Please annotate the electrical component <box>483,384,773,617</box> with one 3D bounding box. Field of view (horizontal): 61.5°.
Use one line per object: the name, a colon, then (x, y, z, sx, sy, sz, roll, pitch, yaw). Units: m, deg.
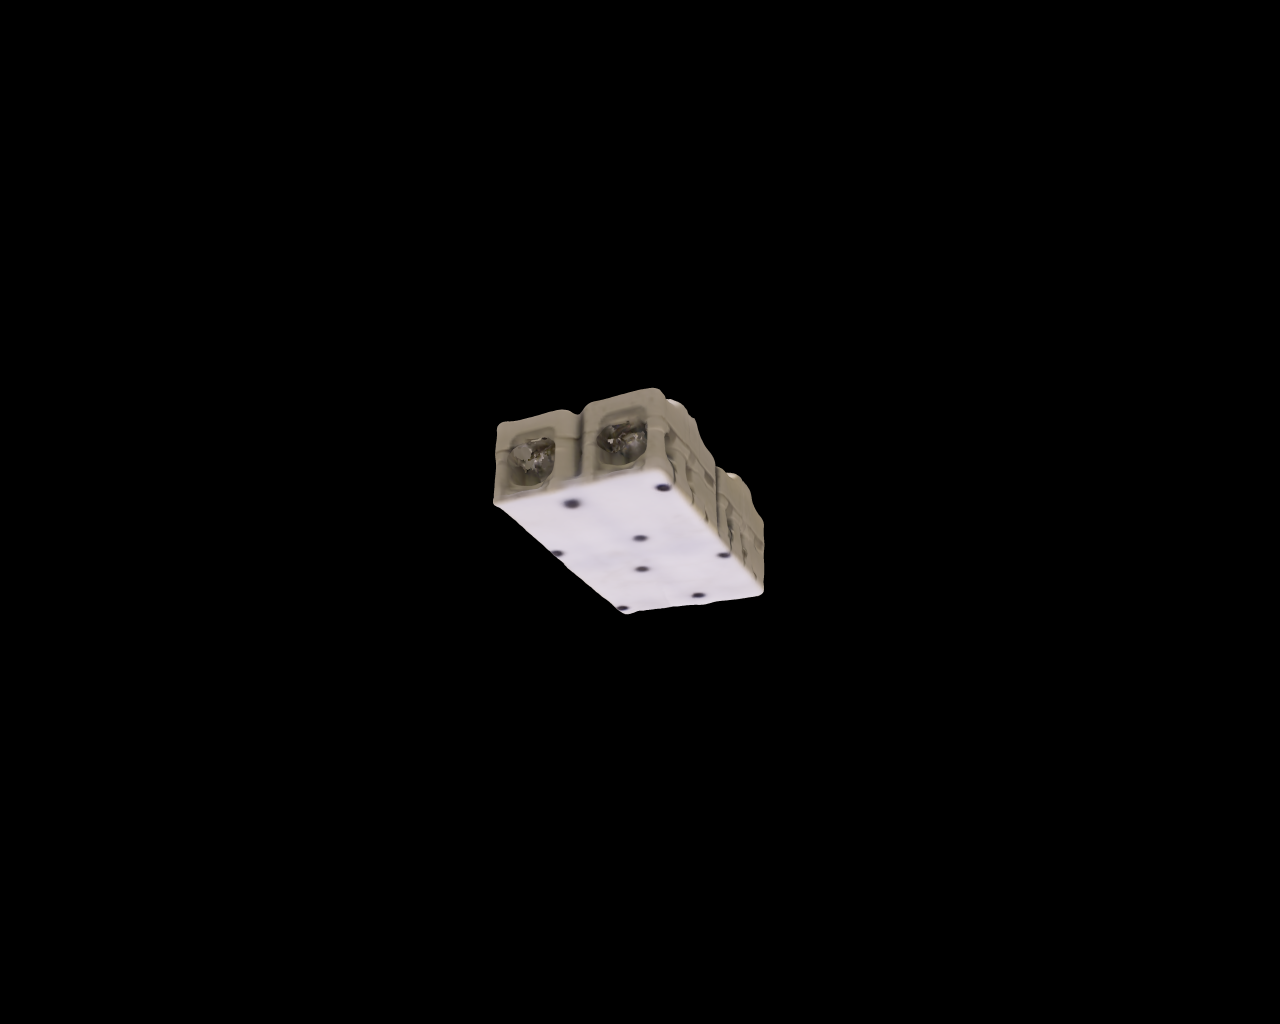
electrical component: (0.001, -0.003, 0.650, 0.105, 0.060, 0.186, -11, -29, 21)
